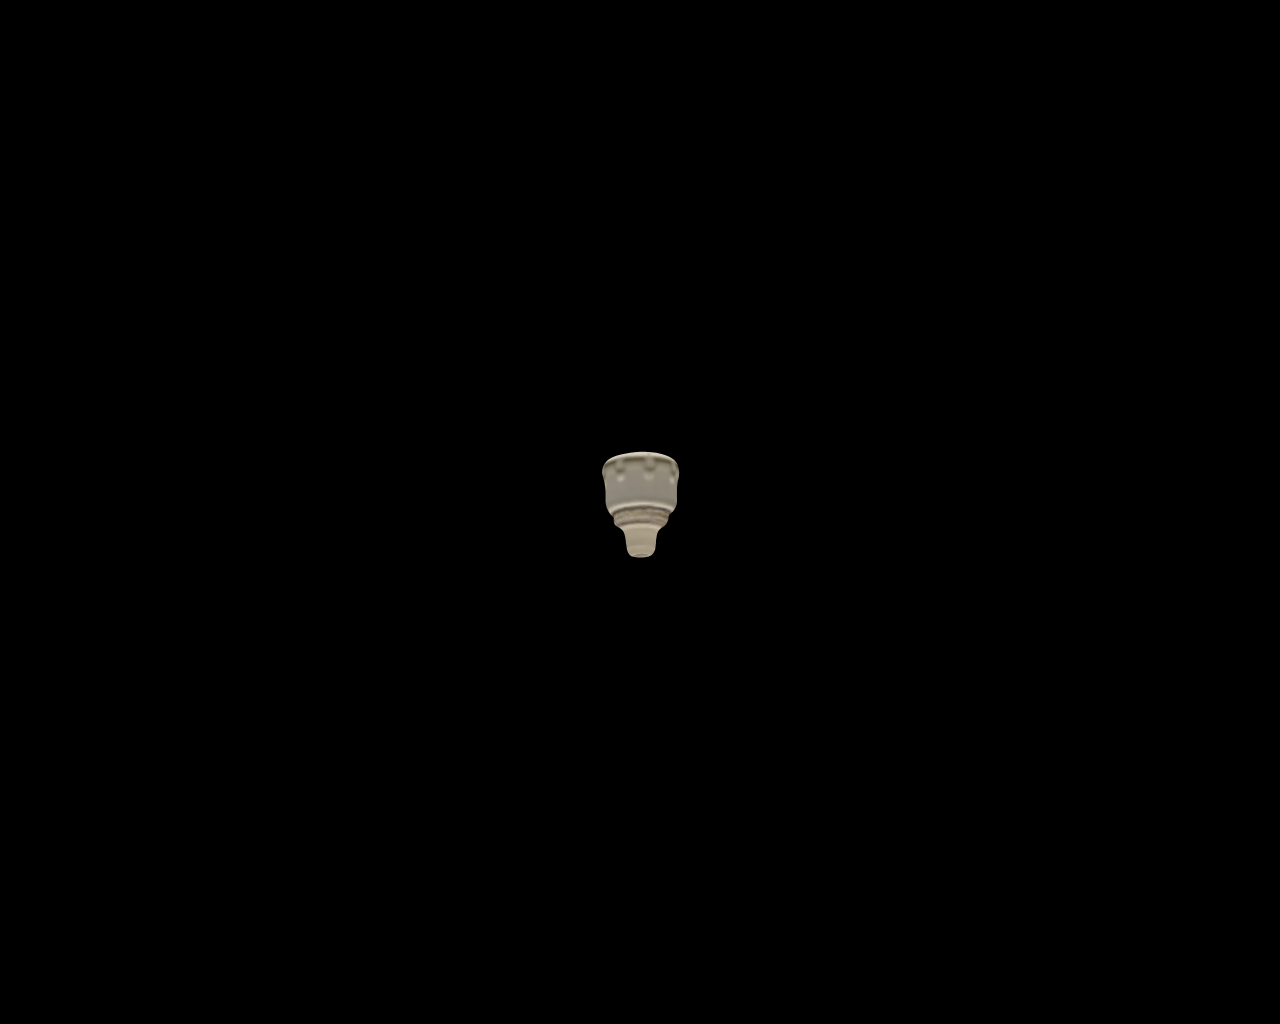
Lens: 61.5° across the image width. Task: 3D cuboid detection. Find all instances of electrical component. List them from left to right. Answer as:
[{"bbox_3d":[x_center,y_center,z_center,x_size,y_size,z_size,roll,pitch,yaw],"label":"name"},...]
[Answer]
[{"bbox_3d":[0.001,-0.003,0.650,0.048,0.062,0.048,0,-13,0],"label":"electrical component"}]
